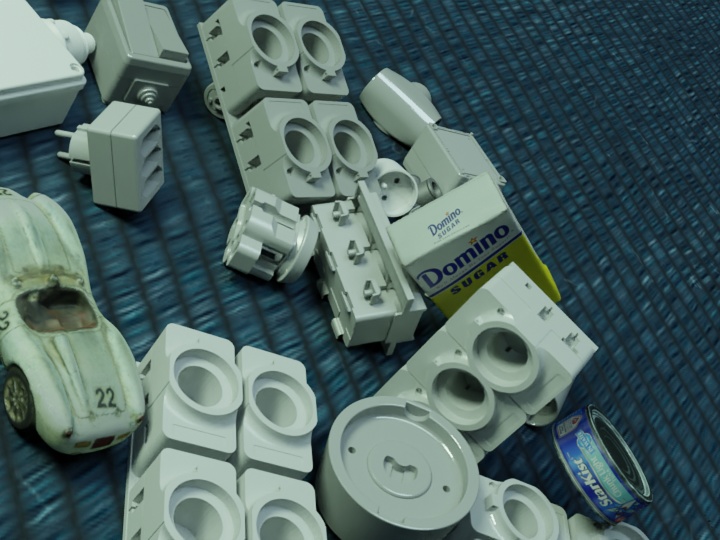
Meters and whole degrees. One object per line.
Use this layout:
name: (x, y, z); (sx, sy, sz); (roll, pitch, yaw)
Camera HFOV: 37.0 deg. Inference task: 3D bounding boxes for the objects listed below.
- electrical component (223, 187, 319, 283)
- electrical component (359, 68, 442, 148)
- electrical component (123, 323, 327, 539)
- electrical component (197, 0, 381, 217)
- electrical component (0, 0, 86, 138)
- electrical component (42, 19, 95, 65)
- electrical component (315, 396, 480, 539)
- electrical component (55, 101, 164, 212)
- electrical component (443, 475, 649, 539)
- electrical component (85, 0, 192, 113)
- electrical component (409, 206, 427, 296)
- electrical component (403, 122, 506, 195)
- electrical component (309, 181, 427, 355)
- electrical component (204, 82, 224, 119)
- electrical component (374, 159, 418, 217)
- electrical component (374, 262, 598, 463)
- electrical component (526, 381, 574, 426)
electrical component: (-0.069, -0.024, 0.847); (0.057, 0.058, 0.078); (24, 39, -16)
electrical component: (0.049, -0.172, 1.117); (0.077, 0.044, 0.079); (43, 36, 4)
electrical component: (-0.084, 0.129, 0.670); (0.105, 0.060, 0.186); (20, 41, -26)
electrical component: (-0.058, -0.141, 0.931); (0.105, 0.060, 0.186); (-5, 73, -44)
electrical component: (-0.280, -0.154, 0.795); (0.108, 0.056, 0.109); (49, 37, 11)
electrical component: (-0.240, -0.180, 0.869); (0.048, 0.048, 0.062); (46, 29, 7)
electrical component: (0.021, 0.147, 0.739); (0.108, 0.060, 0.108); (14, 41, -13)
electrical component: (-0.192, -0.088, 0.804); (0.077, 0.065, 0.047); (11, 36, 9)
electrical component: (0.144, 0.227, 0.772); (0.186, 0.060, 0.105); (24, 39, -21)
electrical component: (-0.185, -0.180, 0.902); (0.062, 0.061, 0.096); (4, 50, -40)
electrical component: (0.069, -0.023, 0.960); (0.064, 0.081, 0.042); (28, 31, 23)
electrical component: (0.088, -0.098, 1.066); (0.062, 0.061, 0.096); (7, 40, -36)
electrical component: (0.000, 0.000, 0.876); (0.063, 0.078, 0.121); (-9, 55, -20)
electrical component: (-0.112, -0.164, 0.969); (0.044, 0.044, 0.065); (39, 41, -3)
electrical component: (0.023, -0.079, 0.989); (0.043, 0.043, 0.081); (27, 10, -17)
electrical component: (0.087, 0.081, 0.797); (0.089, 0.150, 0.062); (46, 36, 7)
electrical component: (0.148, 0.086, 0.938); (0.079, 0.043, 0.077); (41, 36, 1)
